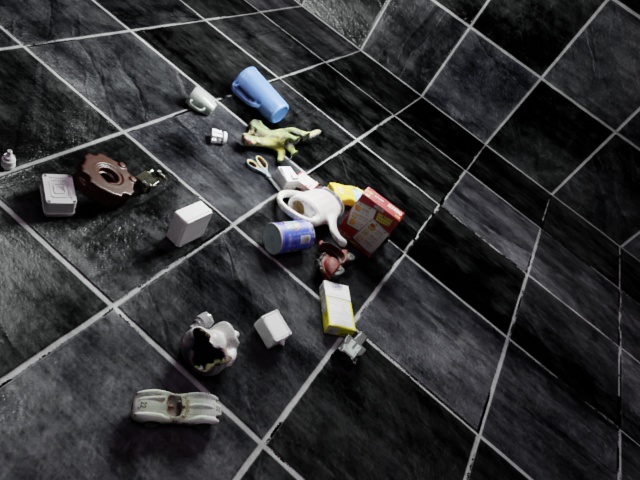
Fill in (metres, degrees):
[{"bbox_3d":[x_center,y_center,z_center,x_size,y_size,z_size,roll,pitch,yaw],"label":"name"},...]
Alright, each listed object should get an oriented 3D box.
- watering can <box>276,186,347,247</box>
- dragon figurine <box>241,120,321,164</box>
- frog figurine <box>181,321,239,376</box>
[{"bbox_3d":[0.006,-0.092,1.836,0.351,0.102,0.227,34,36,25],"label":"watering can"},{"bbox_3d":[-0.178,-0.439,2.109,0.244,0.119,0.417,32,34,10],"label":"dragon figurine"},{"bbox_3d":[-0.273,0.266,1.301,0.137,0.122,0.160,23,2,0],"label":"frog figurine"}]
